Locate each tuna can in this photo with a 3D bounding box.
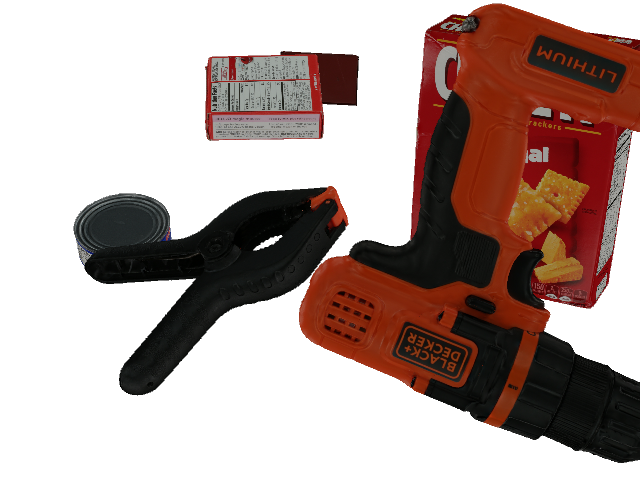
[{"bbox_3d":[-0.177,-0.003,0.962,0.086,0.034,0.086,0,41,0],"label":"tuna can"}]

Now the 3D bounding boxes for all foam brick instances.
[{"bbox_3d":[-0.002,-0.167,1.096,0.078,0.051,0.053,2,11,-5],"label":"foam brick"}]

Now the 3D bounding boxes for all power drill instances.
[{"bbox_3d":[0.102,-0.003,0.503,0.184,0.188,0.057,22,7,3],"label":"power drill"}]

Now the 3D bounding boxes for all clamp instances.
[{"bbox_3d":[-0.061,0.024,0.648,0.171,0.120,0.039,-23,-40,6],"label":"clamp"}]

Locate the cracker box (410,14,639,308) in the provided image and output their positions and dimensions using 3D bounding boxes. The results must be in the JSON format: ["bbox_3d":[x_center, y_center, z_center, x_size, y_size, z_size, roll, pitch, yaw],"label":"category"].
[{"bbox_3d":[0.163,-0.064,0.874,0.164,0.214,0.072,14,28,24],"label":"cracker box"}]

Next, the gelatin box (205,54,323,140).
[{"bbox_3d":[-0.044,-0.110,0.821,0.089,0.073,0.030,-2,-45,-3],"label":"gelatin box"}]
